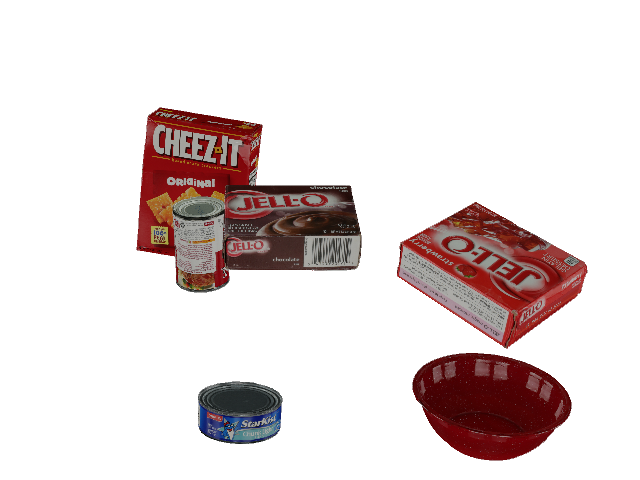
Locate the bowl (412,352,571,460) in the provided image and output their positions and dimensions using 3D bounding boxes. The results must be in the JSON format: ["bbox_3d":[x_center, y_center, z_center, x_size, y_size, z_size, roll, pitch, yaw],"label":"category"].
[{"bbox_3d":[0.173,0.178,1.099,0.162,0.055,0.162,3,23,-1],"label":"bowl"}]

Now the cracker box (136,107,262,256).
[{"bbox_3d":[-0.184,-0.078,1.606,0.164,0.214,0.072,10,19,6],"label":"cracker box"}]

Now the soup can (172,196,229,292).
[{"bbox_3d":[-0.149,0.004,1.324,0.068,0.102,0.068,0,25,0],"label":"soup can"}]

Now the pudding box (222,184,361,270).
[{"bbox_3d":[-0.025,-0.012,0.898,0.113,0.039,0.090,2,31,-6],"label":"pudding box"}]

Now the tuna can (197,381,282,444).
[{"bbox_3d":[-0.082,0.174,1.082,0.086,0.034,0.086,3,14,-1],"label":"tuna can"}]

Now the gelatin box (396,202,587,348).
[{"bbox_3d":[0.103,0.018,0.646,0.073,0.030,0.089,-27,46,-37],"label":"gelatin box"}]
